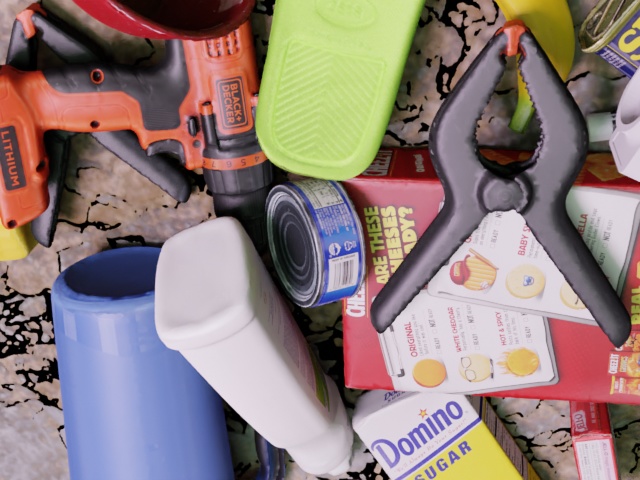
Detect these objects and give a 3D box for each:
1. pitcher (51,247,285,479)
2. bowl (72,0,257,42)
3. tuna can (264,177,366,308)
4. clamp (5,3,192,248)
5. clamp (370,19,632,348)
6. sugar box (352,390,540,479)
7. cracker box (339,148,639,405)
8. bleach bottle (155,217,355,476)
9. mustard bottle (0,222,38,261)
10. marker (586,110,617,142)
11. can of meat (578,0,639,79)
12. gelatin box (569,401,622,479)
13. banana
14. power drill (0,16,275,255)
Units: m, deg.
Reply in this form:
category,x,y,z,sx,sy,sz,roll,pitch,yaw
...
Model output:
category,x,y,z,sx,sy,sz,roll,pitch,yaw
pitcher,-0.122,0.131,0.809,0.145,0.149,0.243,8,115,23
bowl,-0.113,-0.180,0.635,0.055,0.162,0.162,-27,111,41
tuna can,-0.005,0.001,0.705,0.033,0.086,0.086,-14,119,-24
clamp,-0.180,-0.077,0.750,0.120,0.039,0.171,-28,107,1
clamp,0.123,-0.026,0.655,0.164,0.036,0.210,9,110,6
sugar box,0.110,0.180,0.831,0.093,0.048,0.176,-30,109,22
cracker box,0.125,0.023,0.737,0.214,0.072,0.164,2,115,9
bleach bottle,-0.031,0.100,0.759,0.068,0.102,0.250,-20,133,11
mustard bottle,-0.308,-0.029,0.788,0.192,0.058,0.096,-3,117,11
marker,0.236,-0.080,0.696,0.121,0.020,0.020,-6,115,12
can of meat,0.223,-0.136,0.650,0.084,0.057,0.102,33,117,-11
gelatin box,0.204,0.158,0.789,0.030,0.073,0.089,-10,115,15
banana,0.112,-0.146,0.642,0.069,0.037,0.197,-51,133,-11
power drill,-0.124,-0.061,0.714,0.187,0.057,0.184,-11,112,-11
